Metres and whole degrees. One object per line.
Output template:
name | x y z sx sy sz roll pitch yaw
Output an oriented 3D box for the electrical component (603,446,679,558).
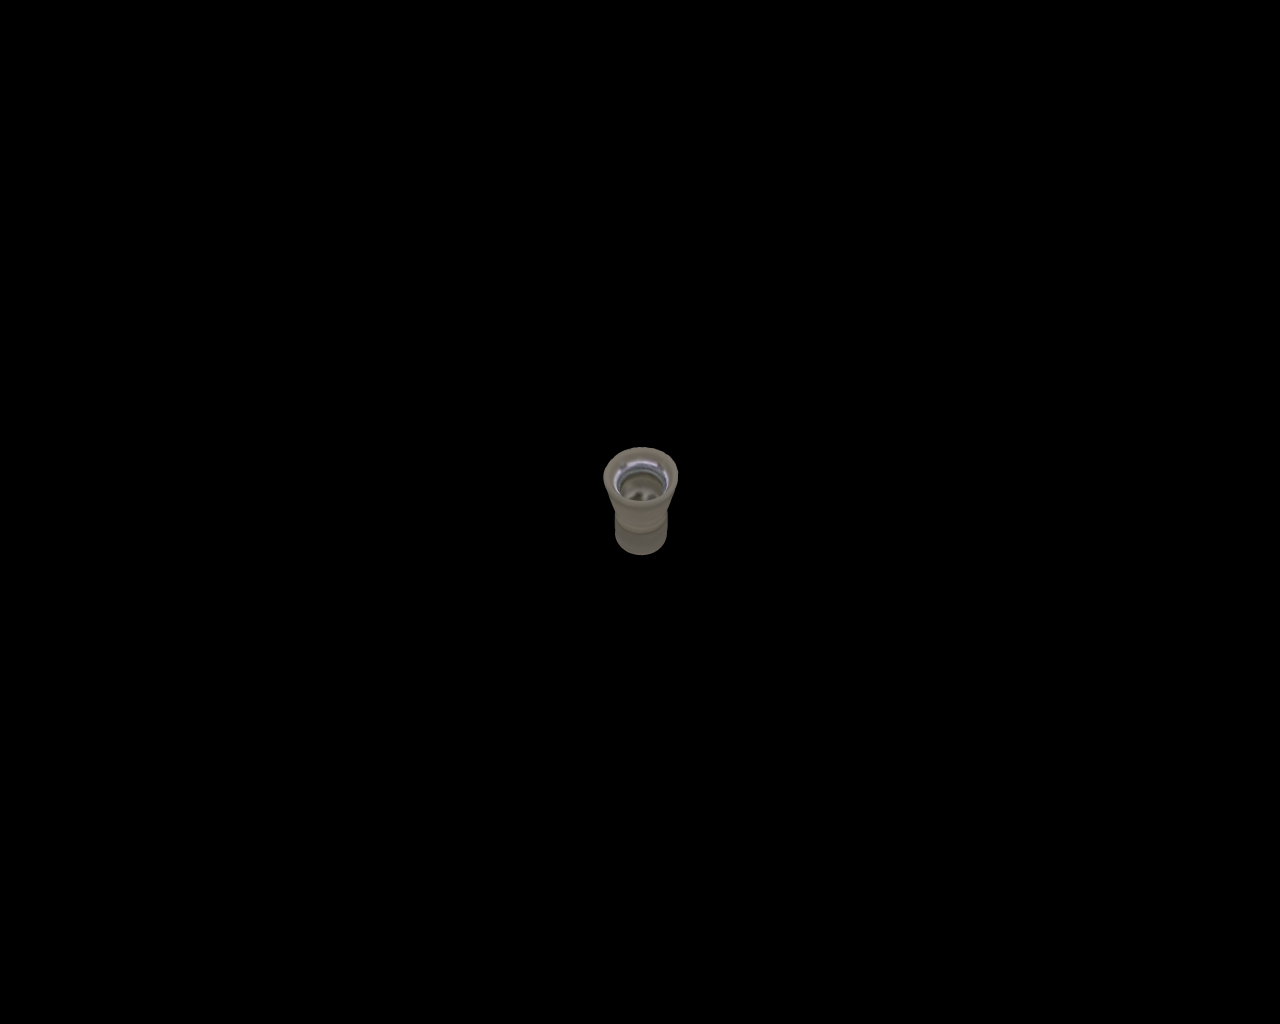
electrical component | 0.001 -0.003 0.650 0.044 0.044 0.065 0 -38 0
